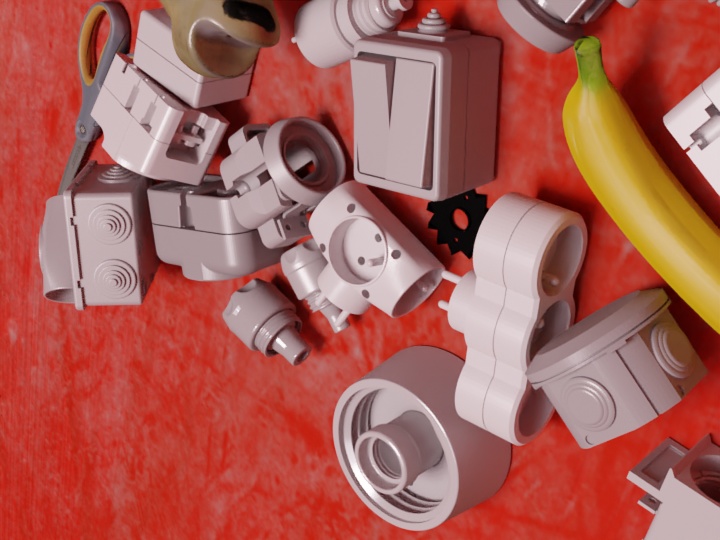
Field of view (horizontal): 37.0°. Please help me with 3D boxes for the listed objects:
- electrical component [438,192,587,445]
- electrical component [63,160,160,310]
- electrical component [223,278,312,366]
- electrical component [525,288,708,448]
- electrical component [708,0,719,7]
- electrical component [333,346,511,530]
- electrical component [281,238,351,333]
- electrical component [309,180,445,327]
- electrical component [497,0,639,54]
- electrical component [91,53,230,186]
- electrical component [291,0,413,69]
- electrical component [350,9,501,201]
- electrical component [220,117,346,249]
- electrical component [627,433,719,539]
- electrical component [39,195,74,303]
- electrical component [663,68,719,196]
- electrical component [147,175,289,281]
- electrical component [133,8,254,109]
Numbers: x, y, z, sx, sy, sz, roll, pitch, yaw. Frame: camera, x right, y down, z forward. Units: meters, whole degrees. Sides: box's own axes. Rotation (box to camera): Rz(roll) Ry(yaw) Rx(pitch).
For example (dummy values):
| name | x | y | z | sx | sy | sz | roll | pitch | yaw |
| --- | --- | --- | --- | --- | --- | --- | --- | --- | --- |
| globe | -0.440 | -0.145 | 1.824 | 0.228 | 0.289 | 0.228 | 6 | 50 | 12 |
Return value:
| name | x | y | z | sx | sy | sz | roll | pitch | yaw |
| --- | --- | --- | --- | --- | --- | --- | --- | --- | --- |
| electrical component | 0.074 | 0.022 | 0.593 | 0.074 | 0.052 | 0.138 | 24 | 121 | 35 |
| electrical component | -0.177 | -0.027 | 0.782 | 0.048 | 0.099 | 0.099 | -1 | 111 | -1 |
| electrical component | -0.060 | 0.039 | 0.732 | 0.062 | 0.043 | 0.043 | 42 | 130 | 22 |
| electrical component | 0.127 | 0.048 | 0.535 | 0.080 | 0.080 | 0.051 | -36 | 85 | 45 |
| electrical component | 0.146 | -0.158 | 0.449 | 0.061 | 0.062 | 0.096 | -19 | 93 | 45 |
| electrical component | 0.031 | 0.107 | 0.661 | 0.108 | 0.060 | 0.108 | 18 | 117 | 38 |
| electrical component | -0.025 | 0.011 | 0.695 | 0.035 | 0.035 | 0.061 | -28 | 89 | 45 |
| electrical component | 0.000 | 0.000 | 0.653 | 0.077 | 0.044 | 0.079 | 47 | 118 | 20 |
| electrical component | 0.098 | -0.138 | 0.514 | 0.066 | 0.048 | 0.055 | 51 | 126 | 15 |
| electrical component | -0.137 | -0.098 | 0.723 | 0.089 | 0.050 | 0.055 | 44 | 114 | 40 |
| electrical component | -0.003 | -0.141 | 0.609 | 0.078 | 0.040 | 0.040 | -11 | 99 | 45 |
| electrical component | 0.033 | -0.091 | 0.581 | 0.062 | 0.061 | 0.096 | 18 | 117 | 38 |
| electrical component | -0.046 | -0.060 | 0.669 | 0.057 | 0.058 | 0.078 | -28 | 79 | 46 |
| electrical component | 0.177 | 0.127 | 0.546 | 0.081 | 0.042 | 0.063 | 33 | 130 | 30 |
| electrical component | -0.227 | -0.011 | 0.861 | 0.079 | 0.044 | 0.077 | 105 | 162 | -72 |
| electrical component | 0.186 | -0.052 | 0.461 | 0.089 | 0.050 | 0.055 | 56 | 134 | 11 |
| electrical component | -0.096 | -0.029 | 0.731 | 0.095 | 0.054 | 0.059 | 9 | 112 | 41 |
| electrical component | -0.103 | -0.155 | 0.693 | 0.066 | 0.047 | 0.076 | 38 | 128 | 27 |
